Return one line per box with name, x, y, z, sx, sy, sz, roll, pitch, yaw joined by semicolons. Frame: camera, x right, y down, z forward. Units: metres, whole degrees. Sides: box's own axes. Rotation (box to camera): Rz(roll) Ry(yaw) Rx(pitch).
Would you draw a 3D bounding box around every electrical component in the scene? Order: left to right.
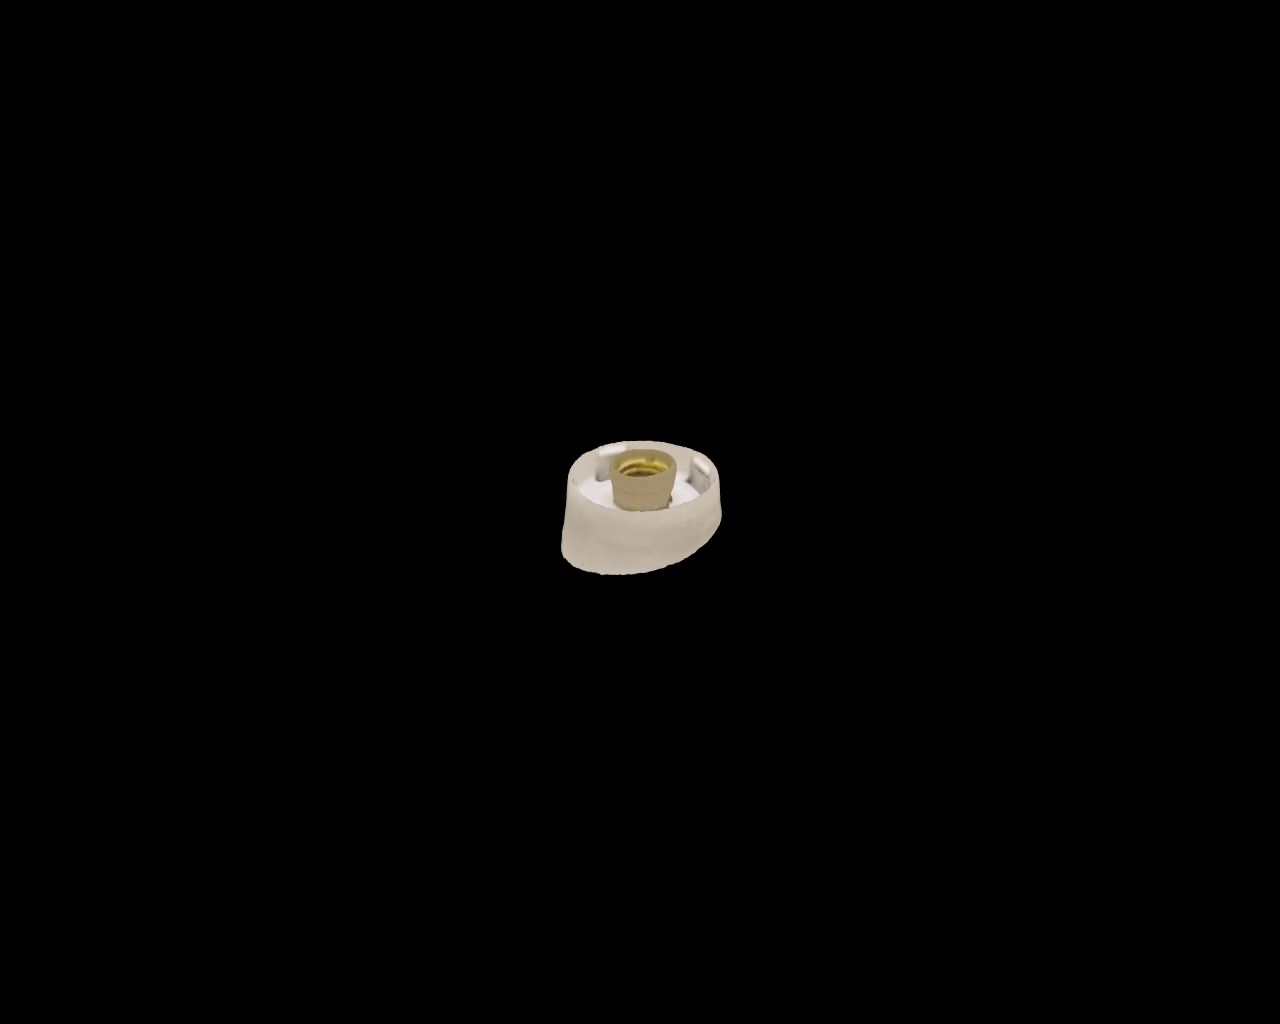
electrical component;0.001;-0.003;0.650;0.099;0.064;0.099;0;31;0
